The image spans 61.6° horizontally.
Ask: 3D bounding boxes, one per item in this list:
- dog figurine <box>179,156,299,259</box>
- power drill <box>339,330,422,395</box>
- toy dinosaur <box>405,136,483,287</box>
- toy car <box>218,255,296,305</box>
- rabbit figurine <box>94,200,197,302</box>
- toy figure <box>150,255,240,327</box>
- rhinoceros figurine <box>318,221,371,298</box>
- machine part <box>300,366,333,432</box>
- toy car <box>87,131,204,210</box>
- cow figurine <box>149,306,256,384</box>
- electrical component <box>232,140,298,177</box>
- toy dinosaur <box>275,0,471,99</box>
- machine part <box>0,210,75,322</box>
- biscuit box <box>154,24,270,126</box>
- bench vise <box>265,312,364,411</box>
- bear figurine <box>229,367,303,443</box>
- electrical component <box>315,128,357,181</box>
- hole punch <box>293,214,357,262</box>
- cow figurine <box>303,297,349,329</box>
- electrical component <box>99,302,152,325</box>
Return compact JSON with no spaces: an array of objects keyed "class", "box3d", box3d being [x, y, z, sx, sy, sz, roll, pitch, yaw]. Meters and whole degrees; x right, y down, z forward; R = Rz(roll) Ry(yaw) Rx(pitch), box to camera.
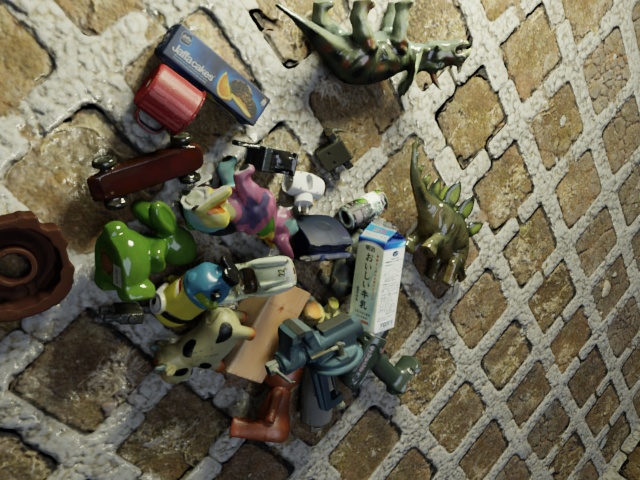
[{"class":"dog figurine","box3d":[-0.135,-0.035,1.006,0.191,0.109,0.219,-45,126,-19]},{"class":"power drill","box3d":[0.163,0.283,1.329,0.207,0.086,0.232,40,84,-40]},{"class":"toy dinosaur","box3d":[0.288,-0.039,1.295,0.198,0.105,0.470,-54,136,-16]},{"class":"toy car","box3d":[-0.144,0.077,1.015,0.202,0.056,0.073,-11,95,9]},{"class":"rabbit figurine","box3d":[-0.296,0.010,0.931,0.170,0.121,0.159,-17,109,-48]},{"class":"toy figure","box3d":[-0.224,0.097,0.965,0.180,0.082,0.089,-25,109,15]},{"class":"rhinoceros figurine","box3d":[0.078,0.042,1.195,0.112,0.073,0.190,33,86,-35]},{"class":"machine part","box3d":[-0.005,0.335,1.234,0.079,0.079,0.243,-6,110,-32]},{"class":"toy car","box3d":[-0.292,-0.119,0.907,0.202,0.053,0.089,-26,129,-29]},{"class":"cow figurine","box3d":[-0.231,0.202,1.014,0.195,0.086,0.127,-44,135,14]},{"class":"electrical component","box3d":[-0.108,-0.154,1.005,0.119,0.075,0.047,3,103,-39]},{"class":"toy dinosaur","box3d":[0.095,-0.367,1.051,0.405,0.131,0.192,-12,111,-24]},{"class":"machine part","box3d":[-0.477,0.039,0.835,0.179,0.056,0.179,-12,113,-31]},{"class":"biscuit box","box3d":[-0.182,-0.279,0.922,0.202,0.059,0.063,35,85,-36]},{"class":"bench vise","box3d":[0.001,0.260,1.092,0.223,0.129,0.240,-30,120,-35]},{"class":"bear figurine","box3d":[-0.109,0.329,1.154,0.132,0.120,0.196,4,74,6]},{"class":"electrical component","box3d":[0.033,-0.182,1.112,0.078,0.045,0.102,-34,123,13]},{"class":"hole punch","box3d":[-0.002,-0.003,1.106,0.142,0.116,0.092,-1,98,-34]},{"class":"cow figurine","box3d":[0.014,0.176,1.197,0.167,0.098,0.068,19,50,-34]},{"class":"electrical component","box3d":[-0.339,0.130,0.951,0.094,0.063,0.021,4,102,-36]}]
